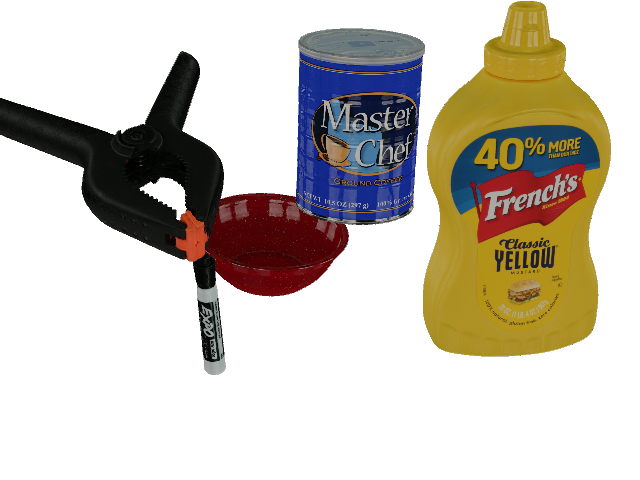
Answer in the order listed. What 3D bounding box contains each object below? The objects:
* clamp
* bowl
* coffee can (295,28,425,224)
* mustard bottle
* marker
[{"bbox_3d":[-0.119,-0.064,0.737,0.164,0.036,0.210,-24,48,-26],"label":"clamp"},{"bbox_3d":[-0.053,0.010,1.099,0.162,0.055,0.162,4,30,-2],"label":"bowl"},{"bbox_3d":[0.031,-0.097,0.889,0.103,0.140,0.103,1,23,-1],"label":"coffee can"},{"bbox_3d":[0.105,-0.032,0.572,0.096,0.192,0.058,-4,26,-4],"label":"mustard bottle"},{"bbox_3d":[-0.094,0.063,0.904,0.020,0.121,0.020,-1,34,1],"label":"marker"}]
